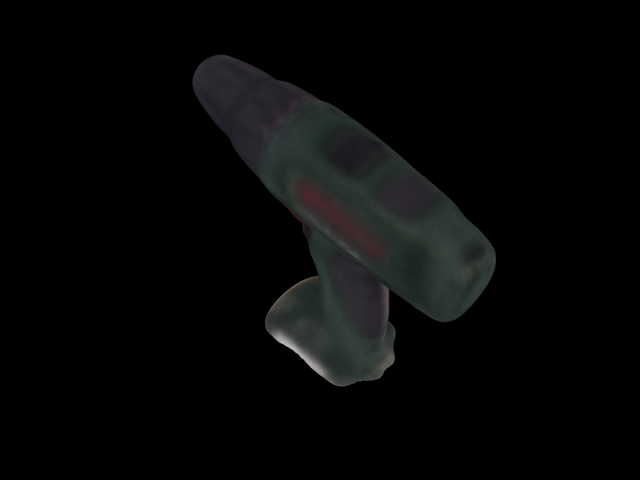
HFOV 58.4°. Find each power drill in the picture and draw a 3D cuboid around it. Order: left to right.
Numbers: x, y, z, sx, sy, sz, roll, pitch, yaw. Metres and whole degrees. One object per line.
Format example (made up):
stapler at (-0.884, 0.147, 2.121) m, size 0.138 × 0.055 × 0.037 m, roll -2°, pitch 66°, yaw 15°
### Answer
power drill at (0.004, 0.001, 0.400) m, size 0.229 × 0.208 × 0.076 m, roll 32°, pitch 55°, yaw 27°
